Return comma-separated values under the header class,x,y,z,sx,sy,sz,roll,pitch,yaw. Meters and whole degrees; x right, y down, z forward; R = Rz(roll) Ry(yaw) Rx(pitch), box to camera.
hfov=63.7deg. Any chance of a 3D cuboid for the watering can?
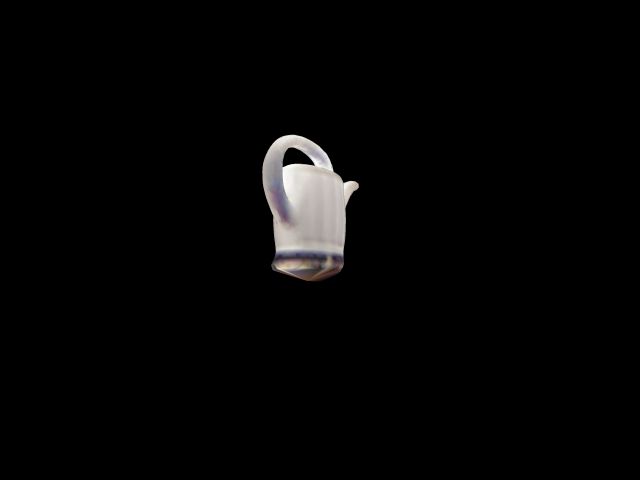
class,x,y,z,sx,sy,sz,roll,pitch,yaw
watering can,0.003,-0.043,0.850,0.104,0.226,0.346,-5,-10,24
